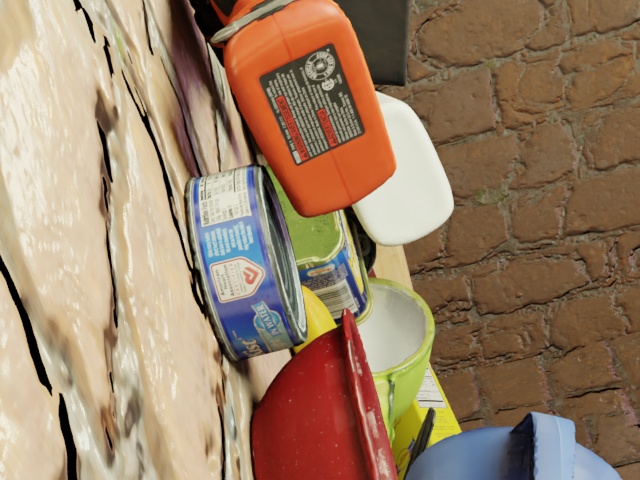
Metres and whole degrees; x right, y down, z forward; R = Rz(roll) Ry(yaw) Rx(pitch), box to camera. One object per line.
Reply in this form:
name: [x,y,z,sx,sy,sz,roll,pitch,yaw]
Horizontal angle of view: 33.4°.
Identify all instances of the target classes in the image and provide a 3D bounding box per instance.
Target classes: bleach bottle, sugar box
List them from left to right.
bleach bottle: [0.030,-0.073,0.843,0.251,0.068,0.102,-125,-169,-74]
sugar box: [0.082,0.170,1.018,0.093,0.048,0.176,-66,-145,34]

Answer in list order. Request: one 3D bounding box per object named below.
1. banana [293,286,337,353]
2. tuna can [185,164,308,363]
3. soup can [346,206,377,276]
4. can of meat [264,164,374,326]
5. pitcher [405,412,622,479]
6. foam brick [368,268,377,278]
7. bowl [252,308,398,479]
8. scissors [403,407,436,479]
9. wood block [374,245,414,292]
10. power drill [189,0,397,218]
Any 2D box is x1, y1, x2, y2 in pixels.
banana: [0.013,0.119,0.710,0.069,0.037,0.198,-87,163,-82]
tuna can: [-0.032,0.010,0.479,0.086,0.034,0.086,-14,90,-86]
soup can: [0.009,-0.005,0.865,0.102,0.068,0.068,-91,167,-74]
can of meat: [-0.005,0.001,0.731,0.084,0.057,0.102,68,8,-52]
pitcher: [0.094,0.215,0.533,0.149,0.145,0.242,49,32,-22]
foam brick: [0.029,0.068,0.891,0.078,0.051,0.053,69,18,2]
bowl: [0.007,0.116,0.490,0.162,0.055,0.162,-14,90,-86]
scissors: [0.053,0.197,0.709,0.202,0.016,0.096,105,-11,-54]
wood block: [0.044,0.015,1.138,0.091,0.090,0.206,71,7,-49]
power drill: [-0.026,-0.095,0.533,0.188,0.057,0.184,60,-2,47]
